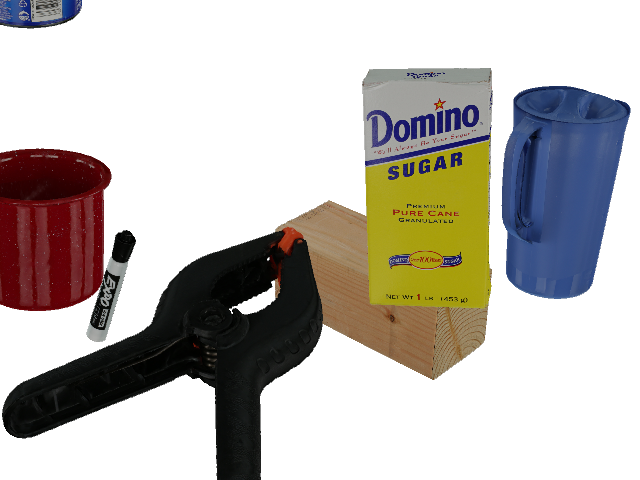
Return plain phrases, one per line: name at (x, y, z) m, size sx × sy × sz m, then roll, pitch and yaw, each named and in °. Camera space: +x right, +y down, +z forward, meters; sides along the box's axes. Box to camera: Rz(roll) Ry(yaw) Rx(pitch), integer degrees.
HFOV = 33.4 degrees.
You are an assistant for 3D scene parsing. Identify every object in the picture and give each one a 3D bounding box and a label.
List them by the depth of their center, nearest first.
clamp at (-0.043, 0.055, 0.484) m, size 0.120 × 0.039 × 0.171 m, roll 29°, pitch 48°, yaw 22°
mug at (-0.194, -0.004, 0.696) m, size 0.117 × 0.081 × 0.093 m, roll -11°, pitch 30°, yaw -31°
sugar box at (0.080, -0.038, 0.795) m, size 0.093 × 0.176 × 0.048 m, roll 1°, pitch 24°, yaw 11°
tuna can at (-0.233, -0.201, 0.850) m, size 0.086 × 0.034 × 0.086 m, roll 5°, pitch 35°, yaw -3°
marker at (-0.191, 0.042, 0.975) m, size 0.020 × 0.121 × 0.020 m, roll 17°, pitch 30°, yaw -10°
wood block at (0.058, 0.045, 1.071) m, size 0.206 × 0.091 × 0.090 m, roll 25°, pitch 38°, yaw 35°
pitcher at (0.280, -0.053, 1.281) m, size 0.149 × 0.243 × 0.145 m, roll 2°, pitch 26°, yaw 1°
